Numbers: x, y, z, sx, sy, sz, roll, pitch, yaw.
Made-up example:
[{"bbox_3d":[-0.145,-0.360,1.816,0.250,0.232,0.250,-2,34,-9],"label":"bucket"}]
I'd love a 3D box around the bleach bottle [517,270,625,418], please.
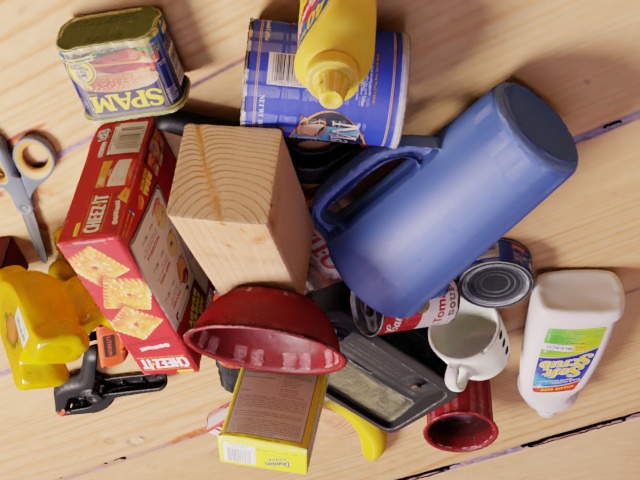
[{"bbox_3d":[0.290,0.136,1.266,0.102,0.068,0.251,-1,141,4],"label":"bleach bottle"}]

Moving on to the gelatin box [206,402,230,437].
[{"bbox_3d":[-0.099,0.244,1.434,0.073,0.030,0.089,31,132,-29],"label":"gelatin box"}]

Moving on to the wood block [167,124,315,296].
[{"bbox_3d":[-0.067,-0.018,0.996,0.090,0.091,0.206,5,159,10],"label":"wood block"}]

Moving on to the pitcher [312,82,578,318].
[{"bbox_3d":[0.118,-0.043,1.029,0.243,0.145,0.149,-43,164,35],"label":"pitcher"}]

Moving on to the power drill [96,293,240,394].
[{"bbox_3d":[-0.169,0.119,1.278,0.187,0.057,0.184,2,134,-3],"label":"power drill"}]

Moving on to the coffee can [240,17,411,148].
[{"bbox_3d":[0.004,-0.138,0.943,0.140,0.103,0.103,5,138,-2],"label":"coffee can"}]

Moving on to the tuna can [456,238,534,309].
[{"bbox_3d":[0.193,0.038,1.181,0.086,0.033,0.086,2,139,2],"label":"tuna can"}]

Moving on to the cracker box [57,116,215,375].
[{"bbox_3d":[-0.174,0.010,1.075,0.072,0.164,0.213,-6,138,14],"label":"cracker box"}]

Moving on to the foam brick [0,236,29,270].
[{"bbox_3d":[-0.366,0.043,1.190,0.053,0.078,0.051,-6,139,12],"label":"foam brick"}]

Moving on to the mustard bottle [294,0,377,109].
[{"bbox_3d":[0.013,-0.172,0.837,0.058,0.191,0.096,18,136,-16],"label":"mustard bottle"}]

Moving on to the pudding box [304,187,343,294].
[{"bbox_3d":[-0.008,0.001,1.148,0.090,0.039,0.113,-20,133,24],"label":"pudding box"}]

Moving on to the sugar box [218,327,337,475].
[{"bbox_3d":[-0.041,0.160,1.124,0.093,0.176,0.048,8,128,8],"label":"sugar box"}]

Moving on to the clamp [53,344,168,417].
[{"bbox_3d":[-0.294,0.183,1.370,0.172,0.039,0.120,-25,131,28],"label":"clamp"}]

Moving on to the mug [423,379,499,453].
[{"bbox_3d":[0.174,0.216,1.346,0.093,0.081,0.117,3,139,0],"label":"mug"}]

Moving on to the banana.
[{"bbox_3d":[0.049,0.239,1.419,0.070,0.037,0.197,-5,140,36],"label":"banana"}]

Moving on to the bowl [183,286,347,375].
[{"bbox_3d":[-0.050,0.085,1.047,0.162,0.055,0.162,8,160,3],"label":"bowl"}]

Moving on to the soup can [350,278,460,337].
[{"bbox_3d":[0.093,0.066,1.167,0.102,0.068,0.069,-6,144,-28],"label":"soup can"}]

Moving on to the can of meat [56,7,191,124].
[{"bbox_3d":[-0.178,-0.159,0.967,0.102,0.057,0.084,-6,135,11],"label":"can of meat"}]

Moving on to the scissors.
[{"bbox_3d":[-0.299,-0.046,1.131,0.096,0.016,0.201,-10,137,14],"label":"scissors"}]

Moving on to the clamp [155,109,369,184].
[{"bbox_3d":[-0.047,-0.091,1.048,0.210,0.036,0.164,-15,139,22],"label":"clamp"}]
